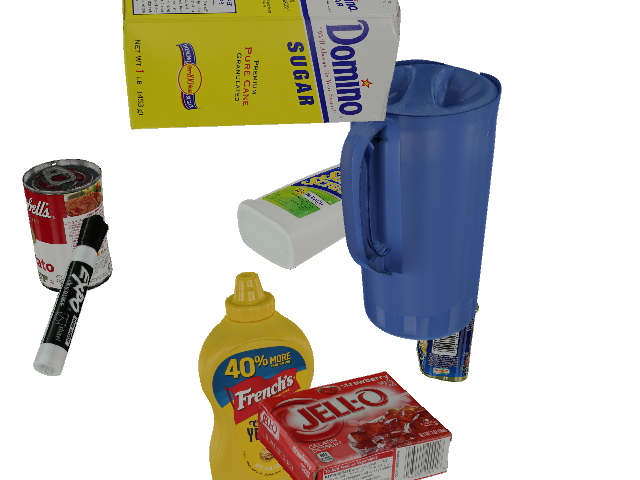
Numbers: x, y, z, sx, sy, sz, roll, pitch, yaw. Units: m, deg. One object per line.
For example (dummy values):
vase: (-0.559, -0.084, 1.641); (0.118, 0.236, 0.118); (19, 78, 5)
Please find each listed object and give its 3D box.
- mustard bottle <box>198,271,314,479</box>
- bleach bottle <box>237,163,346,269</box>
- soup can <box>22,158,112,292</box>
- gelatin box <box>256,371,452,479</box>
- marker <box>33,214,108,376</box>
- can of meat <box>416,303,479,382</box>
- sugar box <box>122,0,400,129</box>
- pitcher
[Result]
mustard bottle: (-0.052, 0.118, 0.893); (0.096, 0.192, 0.058); (-8, 18, -10)
bleach bottle: (0.025, -0.056, 1.304); (0.250, 0.068, 0.103); (-31, 45, -33)
soup can: (-0.224, -0.013, 0.952); (0.068, 0.102, 0.068); (-1, 28, 0)
gelatin box: (0.018, 0.110, 0.608); (0.089, 0.030, 0.073); (-8, 26, -27)
marker: (-0.168, 0.034, 0.725); (0.020, 0.121, 0.020); (8, -32, 5)
can of meat: (0.138, 0.098, 1.177); (0.057, 0.084, 0.102); (5, 17, 0)
sugar box: (-0.039, -0.121, 0.704); (0.176, 0.048, 0.093); (-1, -41, -6)
pitcher: (0.085, -0.030, 0.968); (0.149, 0.243, 0.145); (-5, 29, -5)
